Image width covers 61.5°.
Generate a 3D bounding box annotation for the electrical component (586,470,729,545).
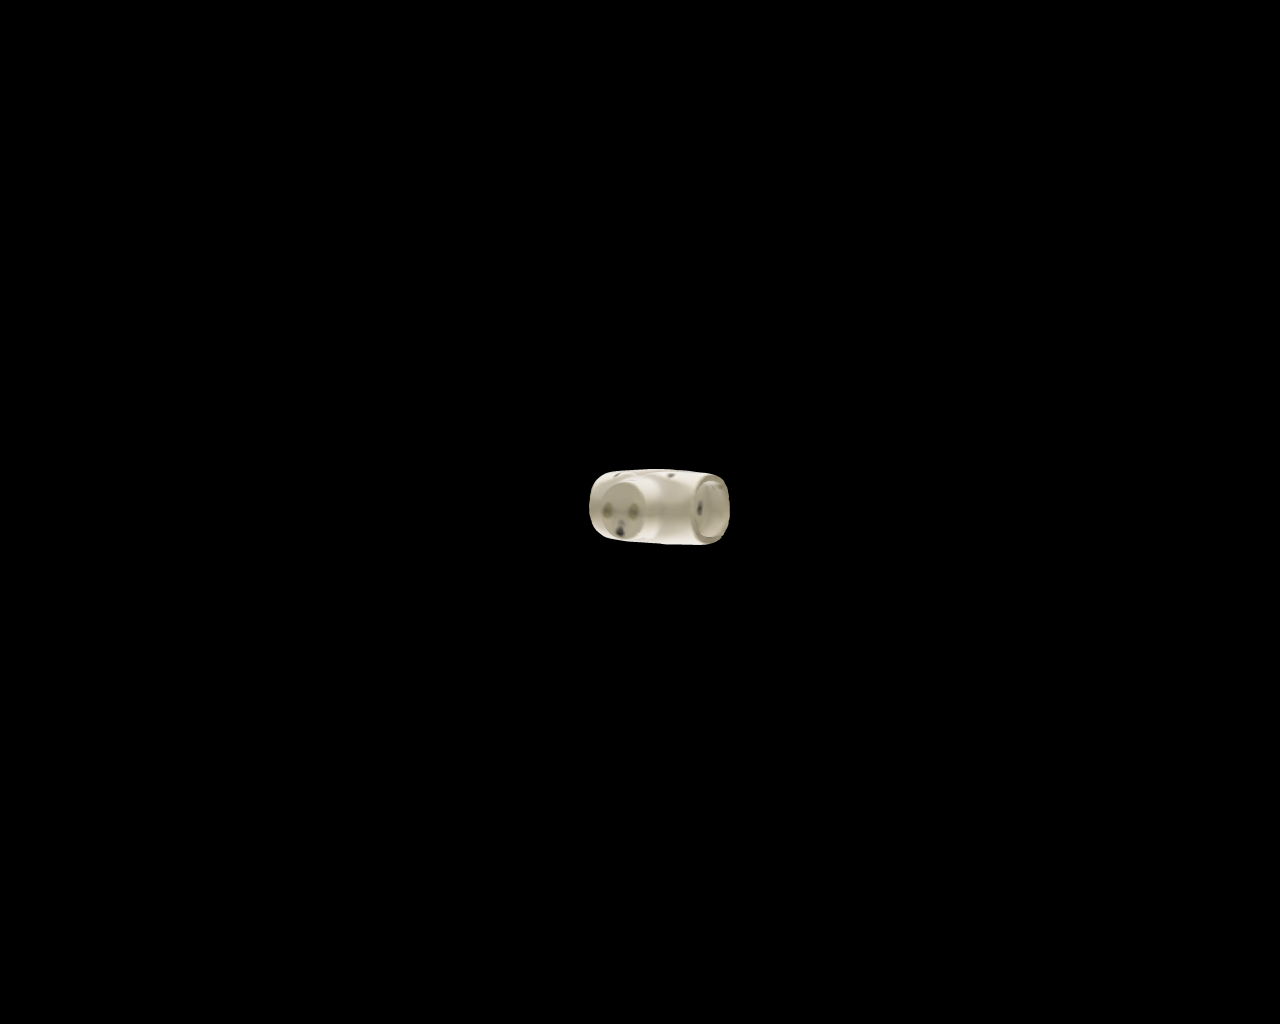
[{"bbox_3d":[0.001,-0.003,0.650,0.077,0.043,0.079,3,5,37],"label":"electrical component"}]
